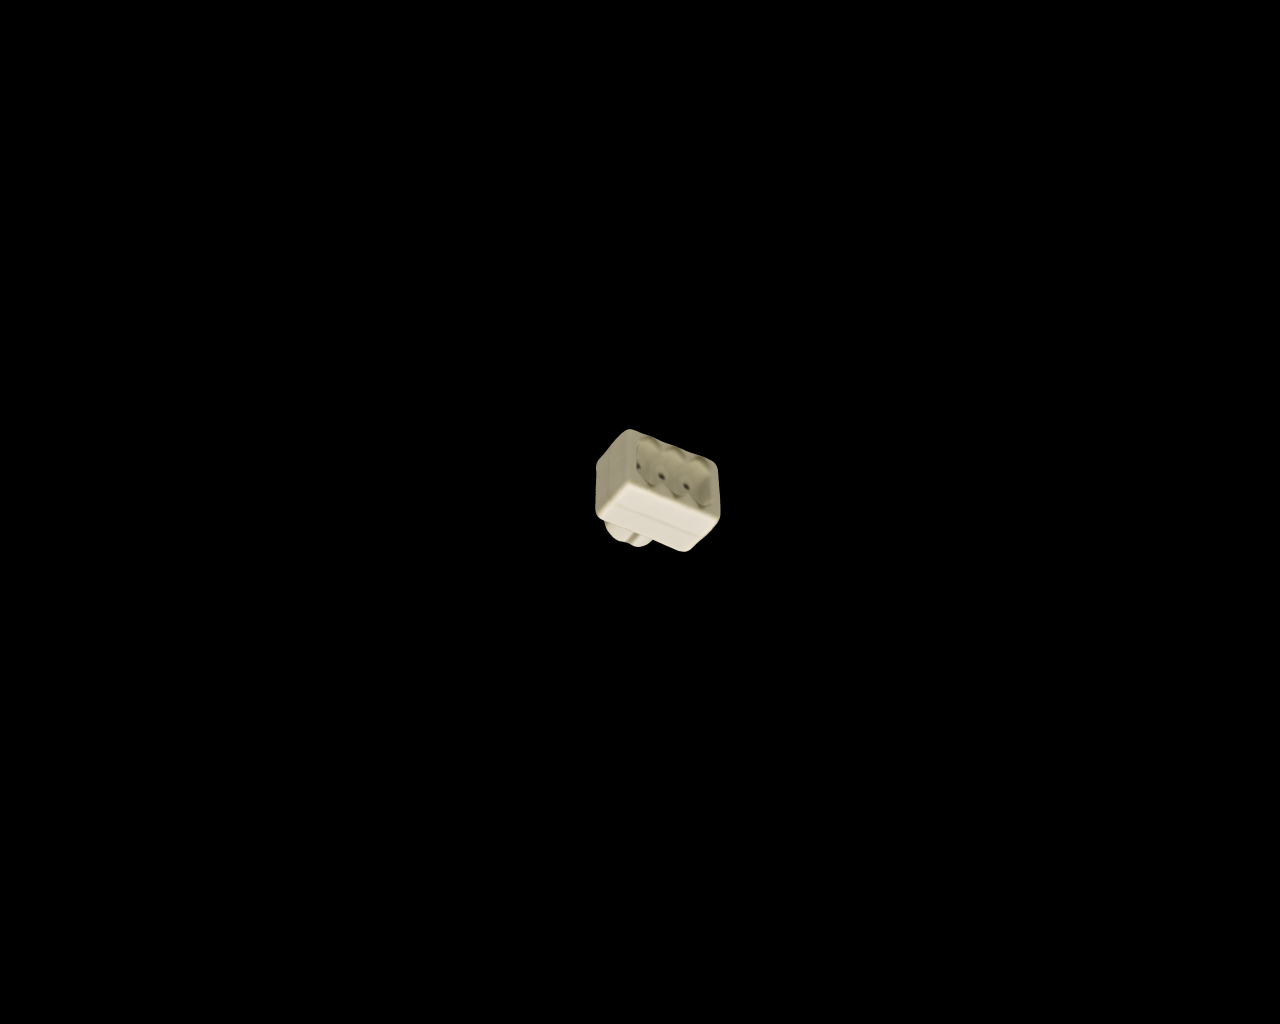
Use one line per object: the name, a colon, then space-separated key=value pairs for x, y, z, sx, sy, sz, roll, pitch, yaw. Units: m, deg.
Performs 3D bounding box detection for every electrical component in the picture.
electrical component: x=0.001 y=-0.003 z=0.650 sx=0.066 sy=0.047 sz=0.076 roll=22 pitch=-45 yaw=-24
